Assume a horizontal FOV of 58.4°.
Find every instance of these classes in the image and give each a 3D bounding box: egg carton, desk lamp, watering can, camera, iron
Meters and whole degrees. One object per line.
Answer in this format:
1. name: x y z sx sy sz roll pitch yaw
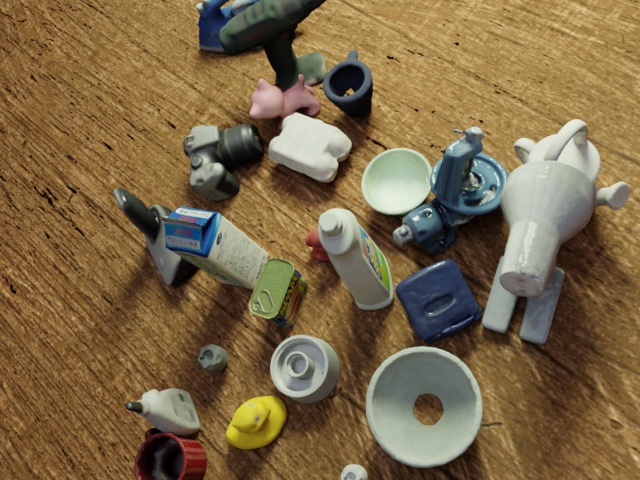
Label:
1. egg carton: -0.019 -0.172 1.067 0.150 0.069 0.107 25 79 26
2. desk lamp: 0.299 0.022 0.800 0.117 0.214 0.203 14 75 23
3. watering can: 0.363 -0.103 0.838 0.172 0.194 0.101 16 76 24
4. camera: -0.184 -0.168 1.104 0.136 0.101 0.143 -15 65 13
5. iron: -0.168 -0.485 1.200 0.258 0.142 0.118 -15 65 13

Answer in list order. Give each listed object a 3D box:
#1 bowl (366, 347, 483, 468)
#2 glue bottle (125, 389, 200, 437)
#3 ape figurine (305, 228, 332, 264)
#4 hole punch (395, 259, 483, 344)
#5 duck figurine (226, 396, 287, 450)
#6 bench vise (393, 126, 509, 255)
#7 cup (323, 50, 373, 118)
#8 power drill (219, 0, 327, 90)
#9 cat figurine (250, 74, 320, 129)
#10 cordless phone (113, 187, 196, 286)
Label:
1. bowl: 0.155 0.245 0.840 0.167 0.075 0.167 -7 68 17
2. glue bottle: -0.255 0.272 0.915 0.037 0.173 0.078 -30 63 6
3. ape figurine: 0.009 0.003 0.975 0.076 0.092 0.077 -34 63 4
4. hole punch: 0.184 0.095 0.880 0.108 0.091 0.101 -28 63 7
5. duck figurine: -0.111 0.288 0.908 0.104 0.086 0.077 -35 62 3
6. bench vise: 0.204 -0.066 0.864 0.121 0.220 0.207 33 83 27
7. cup: 0.063 -0.283 1.068 0.091 0.095 0.118 2 70 20
8. power drill: -0.061 -0.381 1.085 0.229 0.209 0.075 -14 65 13
9. cat figurine: -0.076 -0.271 1.098 0.127 0.118 0.067 -30 63 6
10. cordless phone: -0.304 -0.009 1.035 0.094 0.185 0.147 -37 62 2
